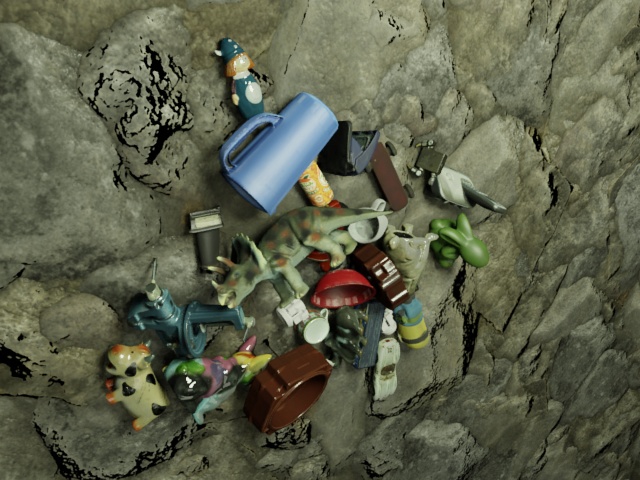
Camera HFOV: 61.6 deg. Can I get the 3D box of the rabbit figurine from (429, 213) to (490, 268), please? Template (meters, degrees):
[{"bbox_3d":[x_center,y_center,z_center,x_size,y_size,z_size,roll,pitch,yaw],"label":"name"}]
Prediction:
[{"bbox_3d":[0.374,0.003,1.407,0.121,0.170,0.158,-39,126,-11],"label":"rabbit figurine"}]

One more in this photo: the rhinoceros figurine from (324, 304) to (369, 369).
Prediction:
[{"bbox_3d":[0.061,0.252,1.358,0.112,0.073,0.190,15,124,9],"label":"rhinoceros figurine"}]

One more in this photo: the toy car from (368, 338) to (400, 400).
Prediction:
[{"bbox_3d":[0.184,0.369,1.523,0.073,0.056,0.201,-10,115,-27],"label":"toy car"}]

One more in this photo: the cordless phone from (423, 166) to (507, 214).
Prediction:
[{"bbox_3d":[0.364,-0.112,1.343,0.146,0.184,0.088,15,107,-35],"label":"cordless phone"}]

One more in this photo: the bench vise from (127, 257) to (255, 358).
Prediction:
[{"bbox_3d":[-0.257,0.157,1.101,0.241,0.129,0.223,-3,125,7],"label":"bench vise"}]

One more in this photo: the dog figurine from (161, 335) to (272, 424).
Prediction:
[{"bbox_3d":[-0.222,0.291,1.212,0.219,0.109,0.191,-35,137,-19],"label":"dog figurine"}]

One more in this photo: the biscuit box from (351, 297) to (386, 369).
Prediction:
[{"bbox_3d":[0.121,0.242,1.428,0.063,0.059,0.202,-4,112,-32],"label":"biscuit box"}]

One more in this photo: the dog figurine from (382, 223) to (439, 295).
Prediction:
[{"bbox_3d":[0.203,0.067,1.355,0.172,0.121,0.190,-2,113,-40],"label":"dog figurine"}]

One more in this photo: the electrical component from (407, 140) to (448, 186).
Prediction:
[{"bbox_3d":[0.265,-0.195,1.323,0.045,0.078,0.102,2,117,-57],"label":"electrical component"}]

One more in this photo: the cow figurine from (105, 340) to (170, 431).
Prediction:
[{"bbox_3d":[-0.384,0.297,1.135,0.127,0.086,0.194,-30,121,-10],"label":"cow figurine"}]

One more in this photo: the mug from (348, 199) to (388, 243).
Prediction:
[{"bbox_3d":[0.124,-0.048,1.283,0.107,0.081,0.109,-6,118,-68],"label":"mug"}]

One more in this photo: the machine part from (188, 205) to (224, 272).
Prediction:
[{"bbox_3d":[-0.234,0.000,1.125,0.084,0.039,0.138,-19,118,-32],"label":"machine part"}]

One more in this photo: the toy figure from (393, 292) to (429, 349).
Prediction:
[{"bbox_3d":[0.249,0.222,1.478,0.082,0.089,0.179,-22,123,-15],"label":"toy figure"}]

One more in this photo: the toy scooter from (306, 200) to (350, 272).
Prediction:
[{"bbox_3d":[-0.003,-0.004,1.241,0.135,0.075,0.183,-7,119,-27],"label":"toy scooter"}]

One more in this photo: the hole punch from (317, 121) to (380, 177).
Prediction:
[{"bbox_3d":[0.062,-0.194,1.164,0.092,0.142,0.115,2,98,-36],"label":"hole punch"}]

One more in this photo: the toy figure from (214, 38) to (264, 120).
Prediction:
[{"bbox_3d":[-0.149,-0.310,1.030,0.058,0.064,0.154,-4,123,19],"label":"toy figure"}]

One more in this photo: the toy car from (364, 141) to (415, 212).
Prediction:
[{"bbox_3d":[0.159,-0.150,1.285,0.089,0.053,0.201,-32,127,1],"label":"toy car"}]

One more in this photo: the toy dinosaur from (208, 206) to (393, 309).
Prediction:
[{"bbox_3d":[-0.052,0.006,1.138,0.405,0.131,0.192,-41,93,-14],"label":"toy dinosaur"}]

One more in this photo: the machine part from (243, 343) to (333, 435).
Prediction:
[{"bbox_3d":[-0.074,0.361,1.297,0.201,0.087,0.201,-17,139,-44],"label":"machine part"}]

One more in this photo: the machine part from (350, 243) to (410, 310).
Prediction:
[{"bbox_3d":[0.143,0.089,1.310,0.056,0.180,0.179,-35,124,-10],"label":"machine part"}]
